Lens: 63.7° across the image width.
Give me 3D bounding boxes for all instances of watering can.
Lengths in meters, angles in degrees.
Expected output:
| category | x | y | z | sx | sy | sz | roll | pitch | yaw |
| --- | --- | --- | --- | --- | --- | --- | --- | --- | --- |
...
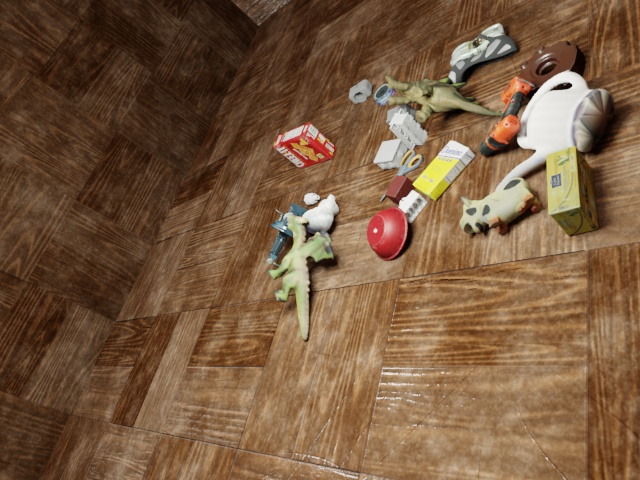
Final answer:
| category | x | y | z | sx | sy | sz | roll | pitch | yaw |
| --- | --- | --- | --- | --- | --- | --- | --- | --- | --- |
| watering can | 0.565 | -0.250 | 1.247 | 0.226 | 0.103 | 0.348 | 22 | 88 | 61 |

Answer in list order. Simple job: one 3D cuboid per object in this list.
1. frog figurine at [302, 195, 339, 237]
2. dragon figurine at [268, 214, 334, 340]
| category | x | y | z | sx | sy | sz | roll | pitch | yaw |
| --- | --- | --- | --- | --- | --- | --- | --- | --- | --- |
| frog figurine | 0.005 | -0.090 | 1.794 | 0.137 | 0.122 | 0.160 | 170 | 118 | -74 |
| dragon figurine | -0.043 | 0.086 | 1.650 | 0.238 | 0.122 | 0.419 | -50 | 46 | 30 |
